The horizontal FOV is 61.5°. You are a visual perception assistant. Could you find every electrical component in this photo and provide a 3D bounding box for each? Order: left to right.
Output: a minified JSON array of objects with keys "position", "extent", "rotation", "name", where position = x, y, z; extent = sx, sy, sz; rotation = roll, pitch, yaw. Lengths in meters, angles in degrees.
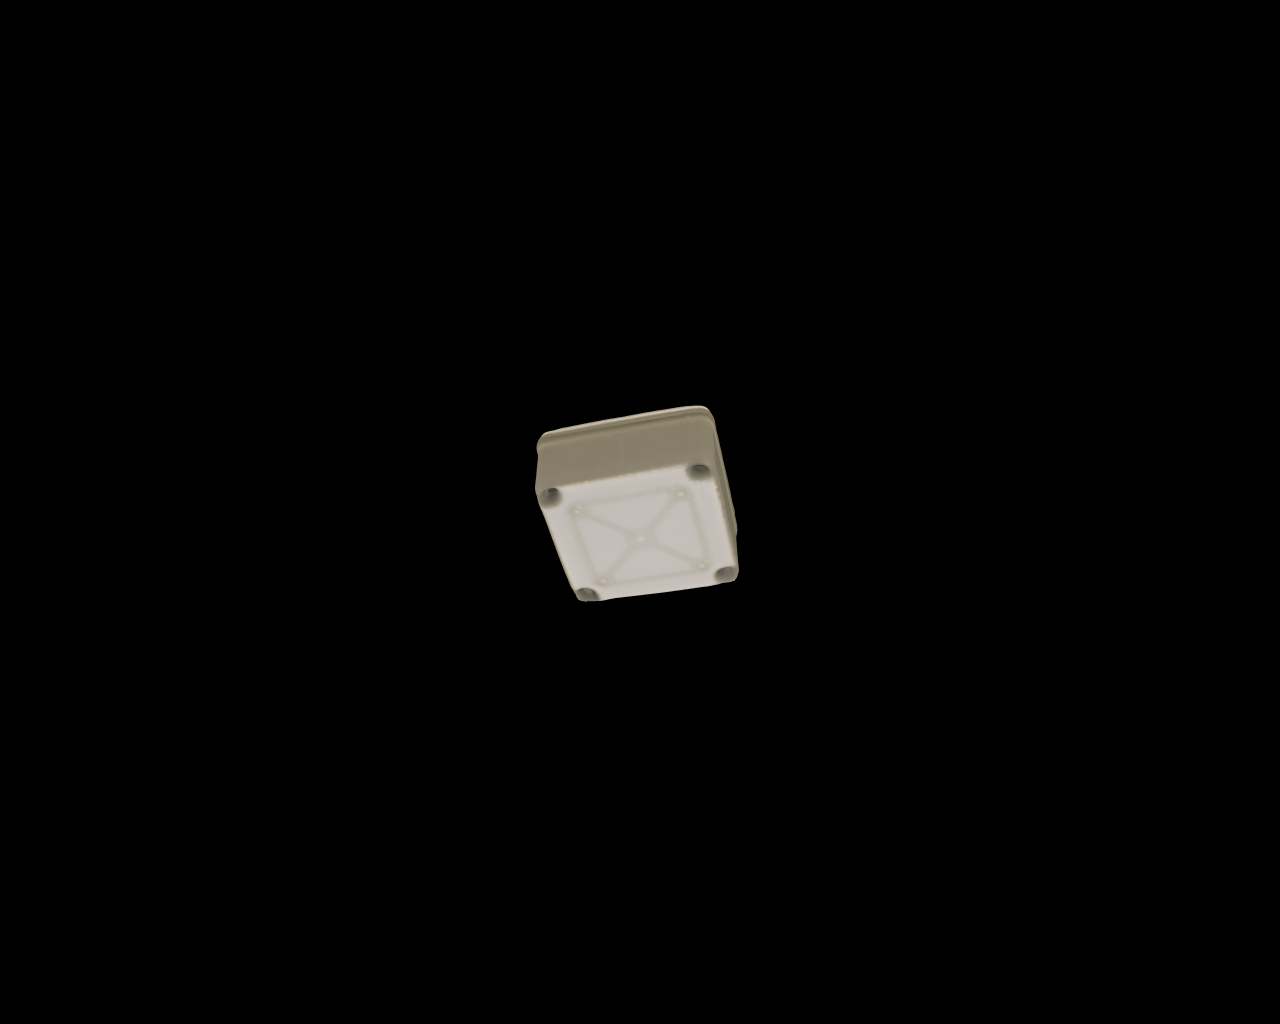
[{"position":[0.001,-0.003,0.650],"extent":[0.109,0.056,0.108],"rotation":[-9,-46,9],"name":"electrical component"}]
